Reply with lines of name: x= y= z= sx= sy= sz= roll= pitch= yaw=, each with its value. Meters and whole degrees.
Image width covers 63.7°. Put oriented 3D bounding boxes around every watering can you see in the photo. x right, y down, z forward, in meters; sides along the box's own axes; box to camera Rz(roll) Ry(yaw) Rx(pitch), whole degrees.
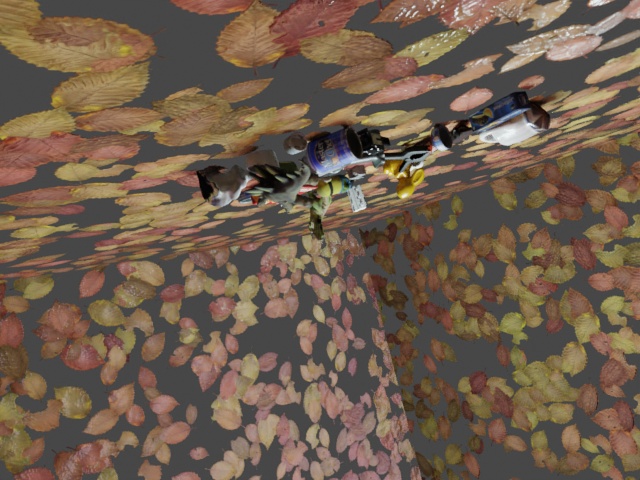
watering can: x=0.718 y=-0.402 z=1.847 sx=0.349 sy=0.105 sz=0.222 roll=-8 pitch=171 yaw=-43

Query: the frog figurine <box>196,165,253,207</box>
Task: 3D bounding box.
frog figurine: x=-0.293 y=-0.176 z=1.627 sx=0.161 sy=0.120 sz=0.139 roll=-20 pitch=-148 yaw=-39

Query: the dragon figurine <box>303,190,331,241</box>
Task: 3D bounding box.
dragon figurine: x=0.007 y=-0.120 z=2.378 sx=0.122 sy=0.244 sz=0.407 roll=-7 pitch=175 yaw=-15
